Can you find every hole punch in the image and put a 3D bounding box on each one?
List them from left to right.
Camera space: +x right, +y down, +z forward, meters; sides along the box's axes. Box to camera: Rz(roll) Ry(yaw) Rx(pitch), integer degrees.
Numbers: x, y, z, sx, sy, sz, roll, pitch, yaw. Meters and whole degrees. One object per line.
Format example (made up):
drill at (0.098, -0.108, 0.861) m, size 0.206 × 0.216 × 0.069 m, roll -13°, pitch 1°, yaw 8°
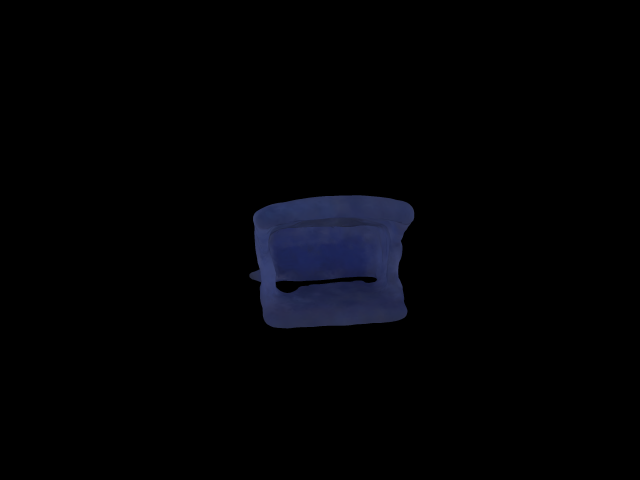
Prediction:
hole punch at (0.004, 0.001, 0.400) m, size 0.109 × 0.091 × 0.101 m, roll -3°, pitch 22°, yaw -7°
